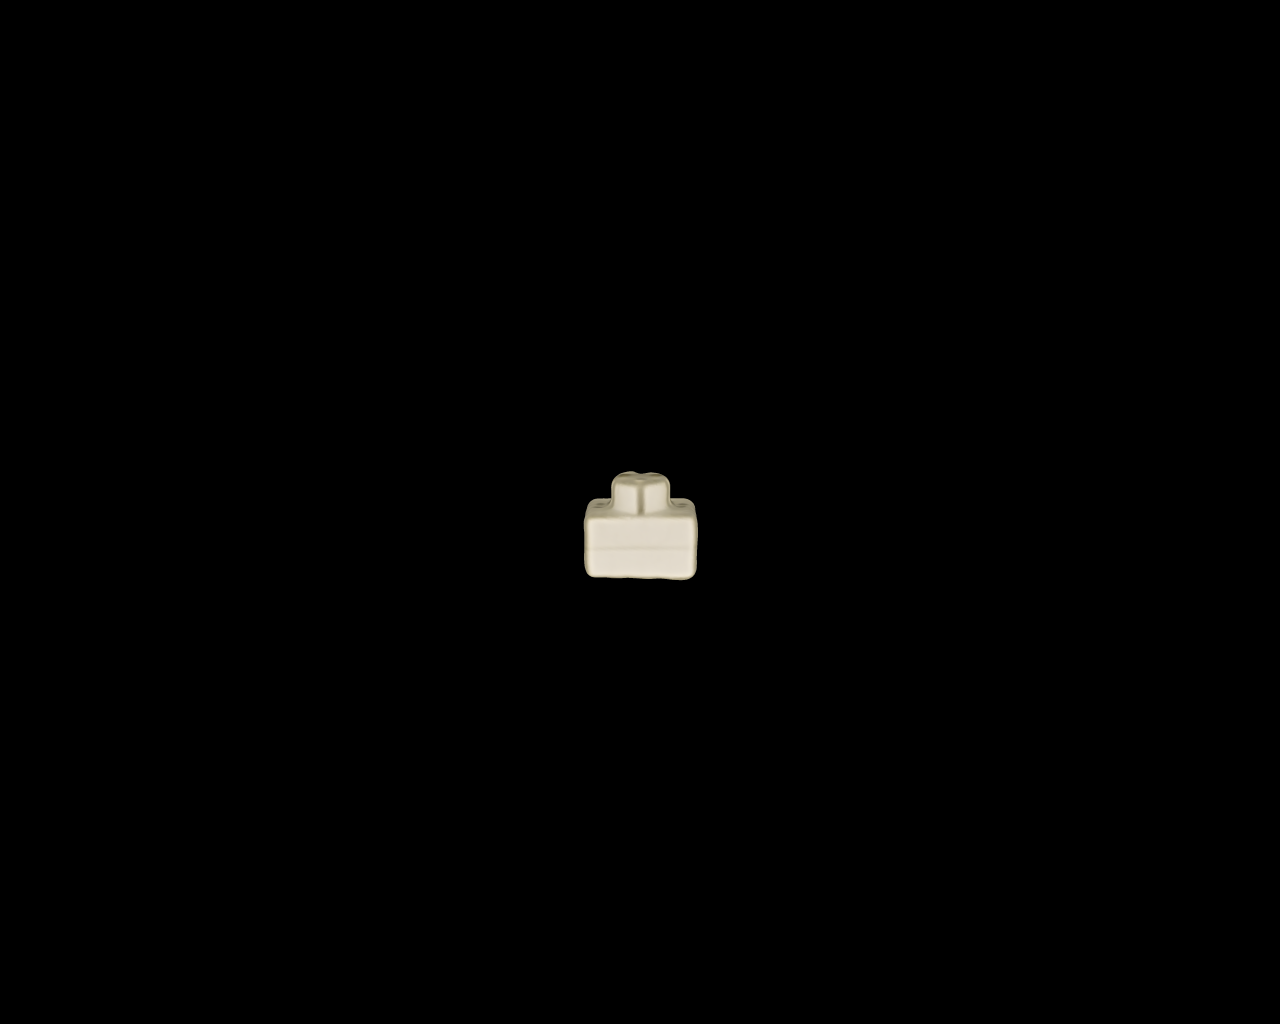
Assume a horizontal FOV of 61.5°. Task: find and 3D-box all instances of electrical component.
[{"bbox_3d":[0.001,-0.003,0.650,0.066,0.076,0.047,0,13,0],"label":"electrical component"}]
